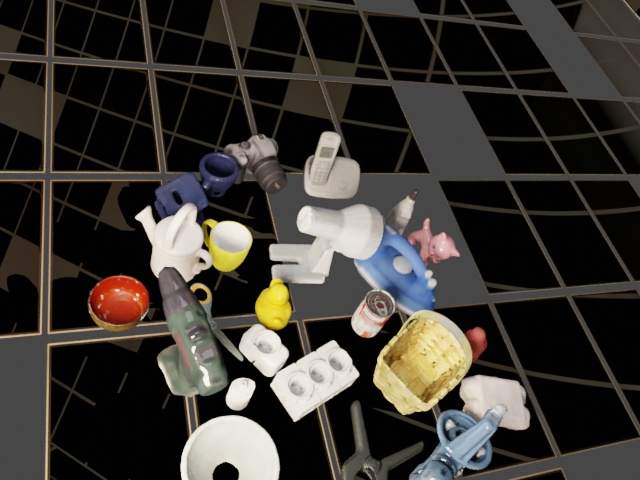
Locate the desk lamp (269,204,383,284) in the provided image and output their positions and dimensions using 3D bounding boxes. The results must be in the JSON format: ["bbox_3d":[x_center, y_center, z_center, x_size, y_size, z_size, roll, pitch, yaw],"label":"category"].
[{"bbox_3d":[0.011,0.004,1.251,0.204,0.213,0.118,1,55,-19],"label":"desk lamp"}]

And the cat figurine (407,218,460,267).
[{"bbox_3d":[0.284,0.006,1.409,0.067,0.117,0.127,-11,59,-26],"label":"cat figurine"}]

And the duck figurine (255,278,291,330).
[{"bbox_3d":[-0.092,0.131,1.203,0.078,0.086,0.104,5,53,-16],"label":"duck figurine"}]

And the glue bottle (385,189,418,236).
[{"bbox_3d":[0.201,-0.065,1.396,0.037,0.173,0.078,12,52,-10],"label":"glue bottle"}]

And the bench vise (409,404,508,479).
[{"bbox_3d":[0.266,0.393,1.050,0.121,0.219,0.207,26,51,1],"label":"bench vise"}]

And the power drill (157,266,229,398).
[{"bbox_3d":[-0.240,0.187,1.029,0.076,0.208,0.229,-20,64,-30],"label":"power drill"}]

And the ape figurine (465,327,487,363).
[{"bbox_3d":[0.342,0.227,1.283,0.078,0.092,0.076,24,50,-1],"label":"ape figurine"}]

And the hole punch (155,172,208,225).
[{"bbox_3d":[-0.311,-0.084,1.280,0.101,0.091,0.108,-19,63,-30],"label":"hole punch"}]

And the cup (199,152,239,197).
[{"bbox_3d":[-0.246,-0.135,1.339,0.091,0.095,0.118,26,50,0],"label":"cup"}]

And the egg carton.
[{"bbox_3d":[0.372,0.347,1.219,0.150,0.069,0.107,11,52,-12],"label":"egg carton"}]

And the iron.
[{"bbox_3d":[0.195,0.064,1.319,0.119,0.141,0.258,-32,70,-35],"label":"iron"}]

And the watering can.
[{"bbox_3d":[-0.294,-0.004,1.160,0.173,0.194,0.101,15,51,-9],"label":"watering can"}]

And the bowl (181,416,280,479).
[{"bbox_3d":[-0.158,0.396,0.989,0.168,0.074,0.167,10,52,-13],"label":"bowl"}]

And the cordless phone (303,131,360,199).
[{"bbox_3d":[0.041,-0.189,1.423,0.148,0.185,0.094,1,54,-19],"label":"cordless phone"}]

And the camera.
[{"bbox_3d":[-0.149,-0.184,1.406,0.143,0.100,0.136,-19,63,-30],"label":"camera"}]
